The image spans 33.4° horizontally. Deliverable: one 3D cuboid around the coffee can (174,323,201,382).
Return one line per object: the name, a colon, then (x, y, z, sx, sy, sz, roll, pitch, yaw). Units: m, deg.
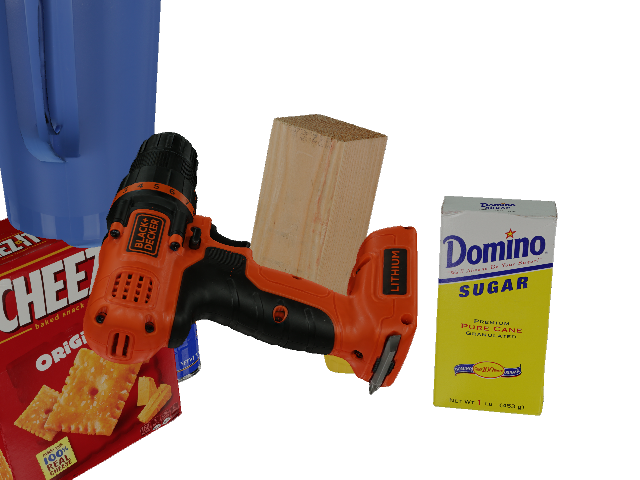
coffee can: (-0.174, 0.062, 1.042, 0.103, 0.140, 0.103, -4, 14, 1)

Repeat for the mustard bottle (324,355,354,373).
mustard bottle: (0.053, 0.083, 1.444, 0.096, 0.192, 0.058, -3, 21, -7)

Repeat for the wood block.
wood block: (-0.009, -0.019, 1.109, 0.090, 0.206, 0.090, 21, 20, 28)

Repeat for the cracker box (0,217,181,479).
cracker box: (-0.199, 0.080, 0.844, 0.163, 0.214, 0.072, -27, 38, -36)

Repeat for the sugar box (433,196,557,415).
sugar box: (0.142, 0.054, 0.880, 0.093, 0.176, 0.048, 3, 21, 10)

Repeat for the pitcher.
pitcher: (-0.180, -0.116, 0.763, 0.148, 0.243, 0.145, -19, 34, -39)

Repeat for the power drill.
power drill: (-0.037, 0.011, 0.643, 0.187, 0.057, 0.184, 11, 43, -5)
